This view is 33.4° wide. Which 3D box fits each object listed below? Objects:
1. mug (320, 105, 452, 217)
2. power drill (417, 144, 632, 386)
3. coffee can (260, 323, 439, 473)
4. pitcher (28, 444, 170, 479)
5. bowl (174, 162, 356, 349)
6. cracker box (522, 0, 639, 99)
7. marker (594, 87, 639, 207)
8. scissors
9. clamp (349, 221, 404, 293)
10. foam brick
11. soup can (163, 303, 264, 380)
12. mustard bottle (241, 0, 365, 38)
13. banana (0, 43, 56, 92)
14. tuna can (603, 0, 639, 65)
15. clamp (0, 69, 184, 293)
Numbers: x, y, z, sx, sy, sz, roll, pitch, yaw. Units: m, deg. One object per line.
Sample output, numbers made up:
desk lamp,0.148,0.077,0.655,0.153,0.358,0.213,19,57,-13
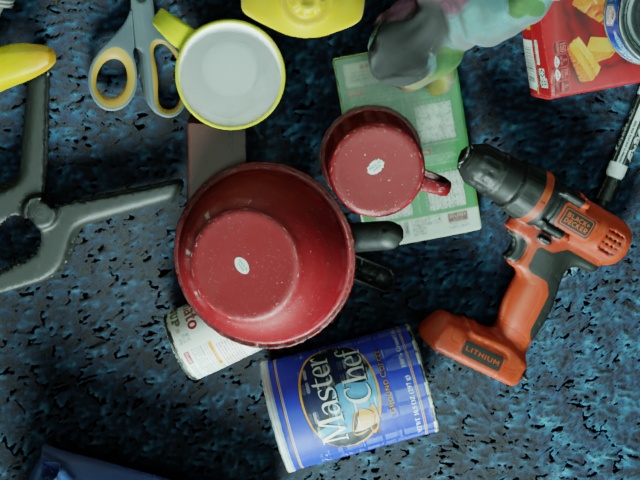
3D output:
mug,0.058,-0.062,0.919,0.117,0.081,0.093,21,102,-5
power drill,0.167,0.024,0.963,0.184,0.057,0.188,28,100,-16
coffee can,0.026,0.142,0.965,0.140,0.103,0.103,-15,103,-1
pitcher,-0.160,0.284,0.982,0.242,0.149,0.145,15,85,-10
bowl,-0.054,0.017,0.883,0.162,0.055,0.162,2,98,14
cracker box,0.280,-0.221,0.917,0.213,0.072,0.164,-11,103,-2
marker,0.280,-0.087,0.972,0.020,0.020,0.121,19,100,-7
scissors,-0.171,-0.199,0.922,0.096,0.016,0.202,-17,103,-6
clamp,-0.006,0.001,0.935,0.171,0.120,0.039,11,61,-4
foam brick,-0.090,-0.068,0.939,0.053,0.051,0.078,1,103,-4
soup can,-0.081,0.076,0.962,0.102,0.068,0.068,-25,102,3
mustard bottle,-0.014,-0.191,0.845,0.096,0.191,0.058,6,102,-5
banana,-0.311,-0.112,0.917,0.198,0.037,0.069,-43,81,8
tuna can,0.278,-0.184,0.870,0.086,0.034,0.086,-1,103,-5
clamp,-0.249,-0.038,0.944,0.210,0.036,0.164,-41,99,4
